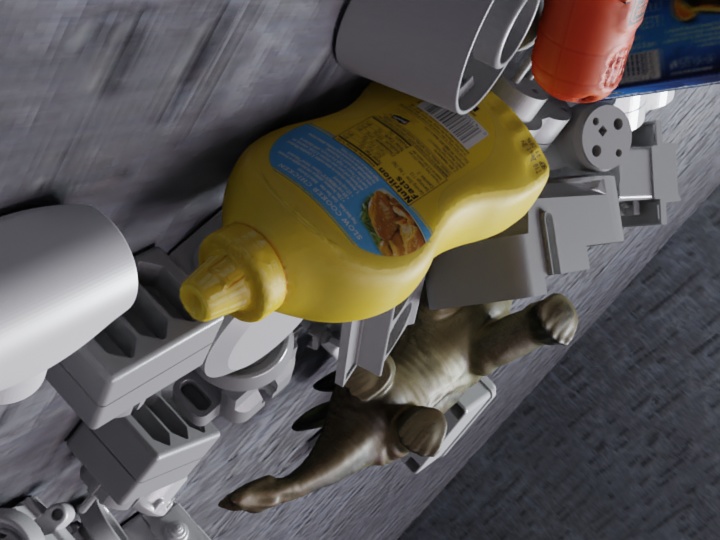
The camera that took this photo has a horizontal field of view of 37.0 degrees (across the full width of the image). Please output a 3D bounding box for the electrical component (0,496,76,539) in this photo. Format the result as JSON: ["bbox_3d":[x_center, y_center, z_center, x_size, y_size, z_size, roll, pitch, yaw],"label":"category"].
[{"bbox_3d":[-0.185,0.149,0.568,0.066,0.048,0.055,-43,173,-6],"label":"electrical component"}]

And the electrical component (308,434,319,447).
[{"bbox_3d":[-0.017,0.176,1.102,0.055,0.048,0.066,-37,165,-2],"label":"electrical component"}]

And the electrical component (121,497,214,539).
[{"bbox_3d":[-0.152,0.218,0.809,0.061,0.062,0.096,-34,161,-38],"label":"electrical component"}]

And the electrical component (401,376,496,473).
[{"bbox_3d":[0.054,0.113,1.001,0.056,0.108,0.108,-26,156,-46],"label":"electrical component"}]

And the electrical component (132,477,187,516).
[{"bbox_3d":[-0.121,0.113,0.649,0.062,0.048,0.048,-52,166,-5],"label":"electrical component"}]

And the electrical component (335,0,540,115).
[{"bbox_3d":[0.042,-0.119,0.475,0.099,0.064,0.099,-55,166,-21],"label":"electrical component"}]

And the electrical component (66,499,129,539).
[{"bbox_3d":[-0.175,0.174,0.663,0.055,0.048,0.066,-35,163,-11],"label":"electrical component"}]

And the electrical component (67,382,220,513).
[{"bbox_3d":[-0.130,0.107,0.598,0.076,0.047,0.066,-50,165,18],"label":"electrical component"}]

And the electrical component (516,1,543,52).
[{"bbox_3d":[0.081,-0.131,0.562,0.035,0.035,0.061,-53,166,26],"label":"electrical component"}]

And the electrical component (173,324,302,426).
[{"bbox_3d":[-0.066,0.044,0.585,0.078,0.058,0.057,-41,167,-24],"label":"electrical component"}]

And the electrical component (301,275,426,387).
[{"bbox_3d":[0.000,0.000,0.596,0.078,0.063,0.121,-56,166,-30],"label":"electrical component"}]

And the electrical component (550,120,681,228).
[{"bbox_3d":[0.187,-0.072,0.854,0.063,0.078,0.121,-4,-179,-28],"label":"electrical component"}]

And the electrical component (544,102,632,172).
[{"bbox_3d":[0.142,-0.086,0.696,0.045,0.045,0.055,-41,-156,-18],"label":"electrical component"}]

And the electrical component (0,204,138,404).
[{"bbox_3d":[-0.127,0.022,0.383,0.077,0.043,0.079,-31,160,-44],"label":"electrical component"}]

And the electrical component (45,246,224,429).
[{"bbox_3d":[-0.108,0.040,0.477,0.066,0.047,0.076,-31,160,-43],"label":"electrical component"}]

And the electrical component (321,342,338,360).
[{"bbox_3d":[-0.001,0.015,0.706,0.083,0.047,0.075,-44,169,-6],"label":"electrical component"}]

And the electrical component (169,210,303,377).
[{"bbox_3d":[-0.058,0.009,0.525,0.080,0.051,0.080,-42,165,-14],"label":"electrical component"}]

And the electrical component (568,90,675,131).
[{"bbox_3d":[0.185,-0.143,0.787,0.138,0.052,0.073,-36,139,-33],"label":"electrical component"}]

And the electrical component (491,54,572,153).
[{"bbox_3d":[0.084,-0.097,0.625,0.138,0.052,0.073,-24,155,-53],"label":"electrical component"}]
